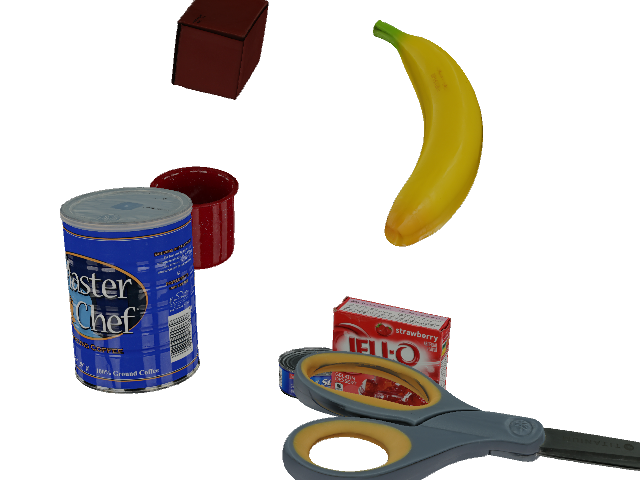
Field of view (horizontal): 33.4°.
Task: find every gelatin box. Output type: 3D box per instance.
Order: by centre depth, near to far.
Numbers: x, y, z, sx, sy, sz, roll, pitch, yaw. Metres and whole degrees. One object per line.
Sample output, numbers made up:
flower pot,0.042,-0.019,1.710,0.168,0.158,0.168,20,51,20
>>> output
gelatin box,0.053,0.089,0.821,0.089,0.073,0.030,11,23,21

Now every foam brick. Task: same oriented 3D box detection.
foam brick,-0.076,-0.151,0.811,0.053,0.051,0.078,14,34,5

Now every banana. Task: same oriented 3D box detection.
banana,0.071,-0.068,0.683,0.069,0.198,0.037,1,-42,-2

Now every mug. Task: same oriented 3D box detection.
mug,-0.144,-0.020,1.130,0.117,0.081,0.093,-11,32,-21

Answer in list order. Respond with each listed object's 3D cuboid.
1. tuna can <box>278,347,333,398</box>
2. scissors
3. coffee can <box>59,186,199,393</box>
tuna can,-0.005,0.149,1.194,0.086,0.034,0.086,1,13,0
scissors,0.072,0.093,0.454,0.202,0.016,0.096,16,34,23
coffee can,-0.151,0.037,0.857,0.103,0.140,0.103,-1,18,0
